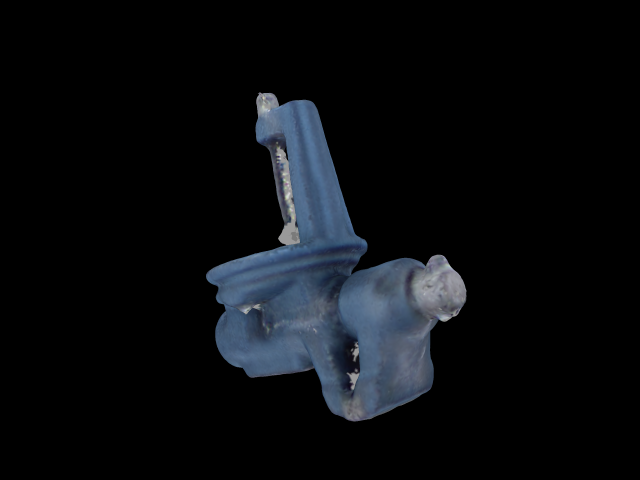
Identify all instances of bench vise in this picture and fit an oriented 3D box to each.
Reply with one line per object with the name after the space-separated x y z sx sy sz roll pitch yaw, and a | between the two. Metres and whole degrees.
0.009 0.001 0.411 0.206 0.220 0.122 2 5 26 | bench vise
